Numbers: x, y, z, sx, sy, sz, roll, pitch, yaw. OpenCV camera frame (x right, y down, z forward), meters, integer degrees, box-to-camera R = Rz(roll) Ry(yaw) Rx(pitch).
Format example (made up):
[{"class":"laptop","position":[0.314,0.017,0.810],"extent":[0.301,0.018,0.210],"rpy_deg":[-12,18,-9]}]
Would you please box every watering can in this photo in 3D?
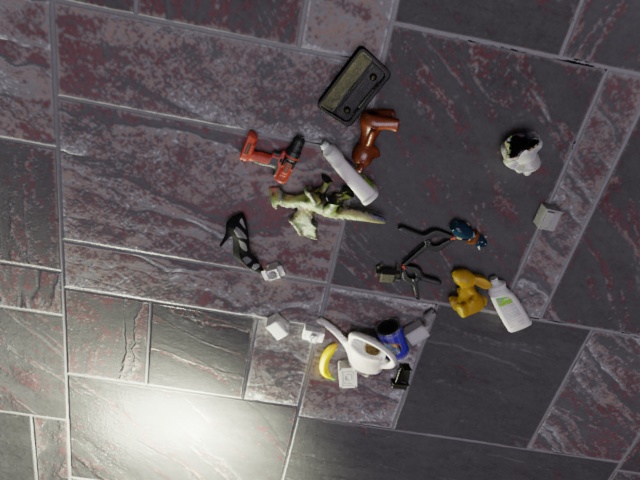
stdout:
[{"class":"watering can","position":[0.147,0.432,2.062],"extent":[0.349,0.106,0.219],"rpy_deg":[23,141,21]}]

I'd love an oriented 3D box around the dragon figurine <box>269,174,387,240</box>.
[{"class":"dragon figurine","position":[0.006,-0.092,1.823],"extent":[0.408,0.125,0.238],"rpy_deg":[30,132,-12]}]

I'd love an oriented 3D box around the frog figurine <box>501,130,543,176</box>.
[{"class":"frog figurine","position":[0.679,-0.290,1.713],"extent":[0.136,0.125,0.158],"rpy_deg":[-50,144,14]}]
